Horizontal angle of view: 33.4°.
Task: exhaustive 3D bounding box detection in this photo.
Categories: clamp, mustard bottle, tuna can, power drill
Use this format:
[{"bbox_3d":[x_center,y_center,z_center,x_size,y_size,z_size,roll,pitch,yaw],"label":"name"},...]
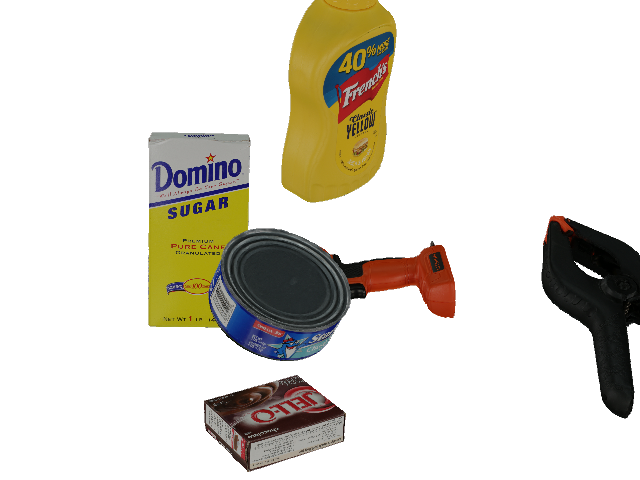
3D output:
[{"bbox_3d":[0.217,0.045,0.737,0.120,0.039,0.171,-3,45,-20],"label":"clamp"},{"bbox_3d":[0.017,-0.127,0.815,0.096,0.192,0.058,-29,49,-36],"label":"mustard bottle"},{"bbox_3d":[-0.026,0.034,0.671,0.086,0.086,0.034,0,-44,-30],"label":"tuna can"},{"bbox_3d":[0.058,0.058,1.234,0.187,0.057,0.184,-2,28,0],"label":"power drill"}]

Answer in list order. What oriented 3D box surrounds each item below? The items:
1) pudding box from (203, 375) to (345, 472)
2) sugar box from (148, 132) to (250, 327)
[{"bbox_3d":[-0.045,0.177,1.047,0.113,0.039,0.090,-14,25,-30],"label":"pudding box"},{"bbox_3d":[-0.112,-0.009,0.982,0.093,0.176,0.048,0,14,-5],"label":"sugar box"}]
